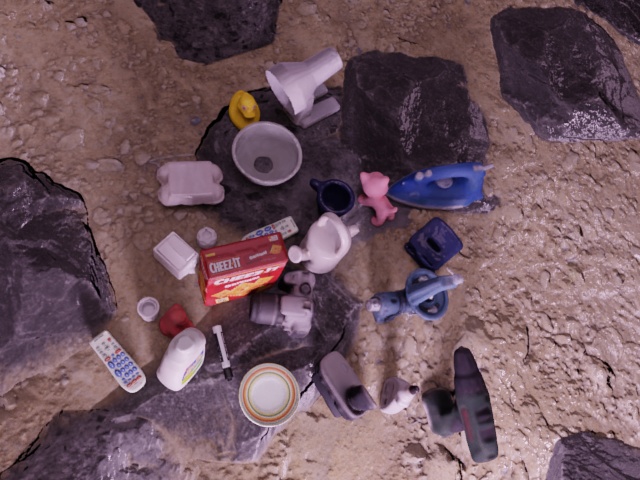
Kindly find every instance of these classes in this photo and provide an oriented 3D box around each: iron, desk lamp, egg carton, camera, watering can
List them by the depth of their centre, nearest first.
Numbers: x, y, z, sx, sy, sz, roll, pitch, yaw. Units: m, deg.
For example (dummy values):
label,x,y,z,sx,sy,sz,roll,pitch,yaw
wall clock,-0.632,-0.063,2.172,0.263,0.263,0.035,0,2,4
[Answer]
label,x,y,z,sx,sy,sz,roll,pitch,yaw
camera,-0.082,0.135,1.257,0.137,0.100,0.143,7,69,-12
watering can,0.013,0.006,1.276,0.101,0.194,0.173,41,67,3
egg carton,-0.296,-0.128,1.314,0.150,0.069,0.107,-4,72,-15
desk lamp,-0.034,-0.369,1.387,0.203,0.213,0.118,-33,81,-22
iron,0.301,-0.150,1.433,0.259,0.141,0.118,-7,73,-16

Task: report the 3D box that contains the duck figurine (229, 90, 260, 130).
label,x,y,z,sx,sy,sz,roll,pitch,yaw
duck figurine,-0.182,-0.329,1.405,0.078,0.086,0.104,-13,74,-18

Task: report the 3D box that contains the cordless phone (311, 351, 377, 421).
label,x,y,z,sx,sy,sz,roll,pitch,yaw
cordless phone,0.060,0.298,1.189,0.094,0.185,0.147,-34,81,-22

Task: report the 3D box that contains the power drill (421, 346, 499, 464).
label,x,y,z,sx,sy,sz,roll,pitch,yaw
power drill,0.295,0.352,1.216,0.076,0.208,0.229,-12,74,-17

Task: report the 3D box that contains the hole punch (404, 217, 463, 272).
label,x,y,z,sx,sy,sz,roll,pitch,yaw
hole punch,0.277,0.015,1.395,0.101,0.091,0.108,-39,84,-23

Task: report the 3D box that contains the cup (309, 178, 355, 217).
label,x,y,z,sx,sy,sz,roll,pitch,yaw
cup,0.017,-0.094,1.367,0.118,0.095,0.092,35,66,0

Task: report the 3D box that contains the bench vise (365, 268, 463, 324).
label,x,y,z,sx,sy,sz,roll,pitch,yaw
bench vise,0.216,0.133,1.268,0.208,0.219,0.121,-27,79,-21

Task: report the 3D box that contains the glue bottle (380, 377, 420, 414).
label,x,y,z,sx,sy,sz,roll,pitch,yaw
glue bottle,0.174,0.326,1.214,0.037,0.173,0.078,19,67,-6

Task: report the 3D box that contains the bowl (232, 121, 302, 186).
label,x,y,z,sx,sy,sz,roll,pitch,yaw
bowl,-0.130,-0.196,1.377,0.168,0.074,0.167,5,70,-12

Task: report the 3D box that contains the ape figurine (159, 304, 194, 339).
label,x,y,z,sx,sy,sz,roll,pitch,yaw
ape figurine,-0.298,0.169,1.195,0.076,0.092,0.078,1,71,-14

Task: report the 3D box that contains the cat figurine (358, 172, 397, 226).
label,x,y,z,sx,sy,sz,roll,pitch,yaw
cat figurine,0.144,-0.111,1.392,0.067,0.117,0.128,-31,80,-22
